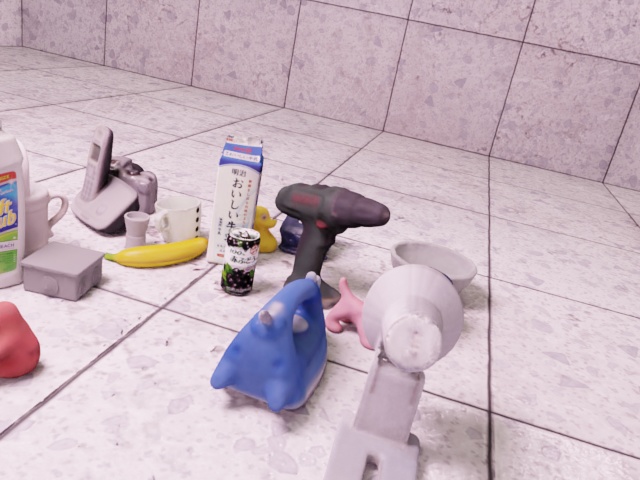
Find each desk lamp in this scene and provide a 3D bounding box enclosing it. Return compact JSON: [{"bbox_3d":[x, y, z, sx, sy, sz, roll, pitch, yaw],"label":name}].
[{"bbox_3d":[0.089,0.149,0.634,0.118,0.213,0.203,14,21,7],"label":"desk lamp"}]

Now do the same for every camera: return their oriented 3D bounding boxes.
[{"bbox_3d":[-0.413,-0.131,1.241,0.143,0.101,0.137,12,21,1],"label":"camera"}]

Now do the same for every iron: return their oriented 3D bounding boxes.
[{"bbox_3d":[-0.039,0.111,0.764,0.118,0.141,0.259,17,22,14],"label":"iron"}]

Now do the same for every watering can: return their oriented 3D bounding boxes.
[{"bbox_3d":[-0.489,-0.062,0.900,0.100,0.194,0.173,20,23,22],"label":"watering can"}]

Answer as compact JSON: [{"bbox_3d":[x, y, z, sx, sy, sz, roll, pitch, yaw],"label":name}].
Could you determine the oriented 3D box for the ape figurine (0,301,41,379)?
[{"bbox_3d":[-0.366,0.112,0.665,0.076,0.092,0.078,11,21,-2],"label":"ape figurine"}]

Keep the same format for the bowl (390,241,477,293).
[{"bbox_3d":[0.209,0.066,1.096,0.167,0.075,0.167,10,21,-4],"label":"bowl"}]

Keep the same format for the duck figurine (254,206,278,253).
[{"bbox_3d":[-0.132,-0.029,1.146,0.104,0.086,0.077,14,21,7],"label":"duck figurine"}]

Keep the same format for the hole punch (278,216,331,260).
[{"bbox_3d":[-0.022,-0.020,1.172,0.108,0.091,0.101,15,22,9],"label":"hole punch"}]

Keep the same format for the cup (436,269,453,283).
[{"bbox_3d":[0.167,0.105,0.947,0.091,0.095,0.117,11,21,-2],"label":"cup"}]

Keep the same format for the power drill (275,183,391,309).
[{"bbox_3d":[0.009,0.003,0.967,0.228,0.208,0.076,28,27,36],"label":"power drill"}]

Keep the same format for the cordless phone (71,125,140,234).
[{"bbox_3d":[-0.405,-0.116,1.090,0.147,0.185,0.094,26,26,34],"label":"cordless phone"}]

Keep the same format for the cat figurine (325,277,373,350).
[{"bbox_3d":[0.081,0.099,0.887,0.127,0.118,0.067,21,23,23],"label":"cat figurine"}]
